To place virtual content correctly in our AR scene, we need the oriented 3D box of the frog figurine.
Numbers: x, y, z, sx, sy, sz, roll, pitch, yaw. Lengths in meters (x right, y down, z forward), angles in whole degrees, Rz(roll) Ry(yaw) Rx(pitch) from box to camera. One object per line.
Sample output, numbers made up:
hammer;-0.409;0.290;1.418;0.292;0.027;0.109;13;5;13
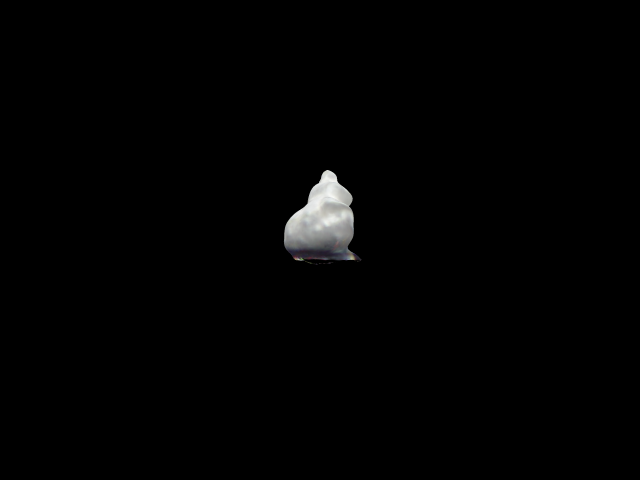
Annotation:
frog figurine;0.003;-0.043;0.850;0.122;0.161;0.136;4;-10;-24
